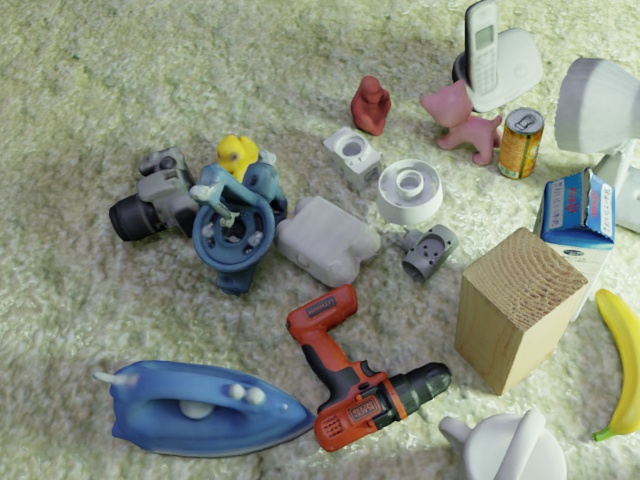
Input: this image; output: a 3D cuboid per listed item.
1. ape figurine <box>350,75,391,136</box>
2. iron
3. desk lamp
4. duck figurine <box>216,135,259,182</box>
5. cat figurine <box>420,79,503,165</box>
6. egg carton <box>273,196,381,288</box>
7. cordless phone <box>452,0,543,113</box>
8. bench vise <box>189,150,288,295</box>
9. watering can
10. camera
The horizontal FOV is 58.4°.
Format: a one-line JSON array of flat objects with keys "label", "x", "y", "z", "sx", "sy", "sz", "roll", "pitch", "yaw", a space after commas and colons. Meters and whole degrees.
[{"label": "ape figurine", "x": 0.083, "y": -0.230, "z": 0.946, "sx": 0.078, "sy": 0.092, "sz": 0.076, "roll": -34, "pitch": 59, "yaw": -11}, {"label": "iron", "x": -0.139, "y": 0.193, "z": 0.696, "sx": 0.258, "sy": 0.142, "sz": 0.118, "roll": 1, "pitch": 59, "yaw": 11}, {"label": "desk lamp", "x": 0.406, "y": -0.126, "z": 0.751, "sx": 0.202, "sy": 0.214, "sz": 0.118, "roll": 26, "pitch": 66, "yaw": 23}, {"label": "duck figurine", "x": -0.138, "y": -0.134, "z": 0.930, "sx": 0.077, "sy": 0.086, "sz": 0.104, "roll": 5, "pitch": 60, "yaw": 14}, {"label": "cat figurine", "x": 0.221, "y": -0.190, "z": 0.881, "sx": 0.127, "sy": 0.118, "sz": 0.067, "roll": 26, "pitch": 67, "yaw": 24}, {"label": "egg carton", "x": 0.008, "y": 0.003, "z": 0.829, "sx": 0.150, "sy": 0.069, "sz": 0.107, "roll": 32, "pitch": 69, "yaw": 25}, {"label": "cordless phone", "x": 0.282, "y": -0.304, "z": 0.900, "sx": 0.148, "sy": 0.185, "sz": 0.094, "roll": -31, "pitch": 58, "yaw": -9}, {"label": "bench vise", "x": -0.124, "y": -0.054, "z": 0.799, "sx": 0.121, "sy": 0.220, "sz": 0.207, "roll": -5, "pitch": 58, "yaw": 7}, {"label": "watering can", "x": 0.203, "y": 0.231, "z": 0.580, "sx": 0.172, "sy": 0.194, "sz": 0.101, "roll": 8, "pitch": 60, "yaw": 15}, {"label": "camera", "x": -0.263, "y": -0.067, "z": 0.902, "sx": 0.137, "sy": 0.101, "sz": 0.143, "roll": -23, "pitch": 58, "yaw": -4}]
